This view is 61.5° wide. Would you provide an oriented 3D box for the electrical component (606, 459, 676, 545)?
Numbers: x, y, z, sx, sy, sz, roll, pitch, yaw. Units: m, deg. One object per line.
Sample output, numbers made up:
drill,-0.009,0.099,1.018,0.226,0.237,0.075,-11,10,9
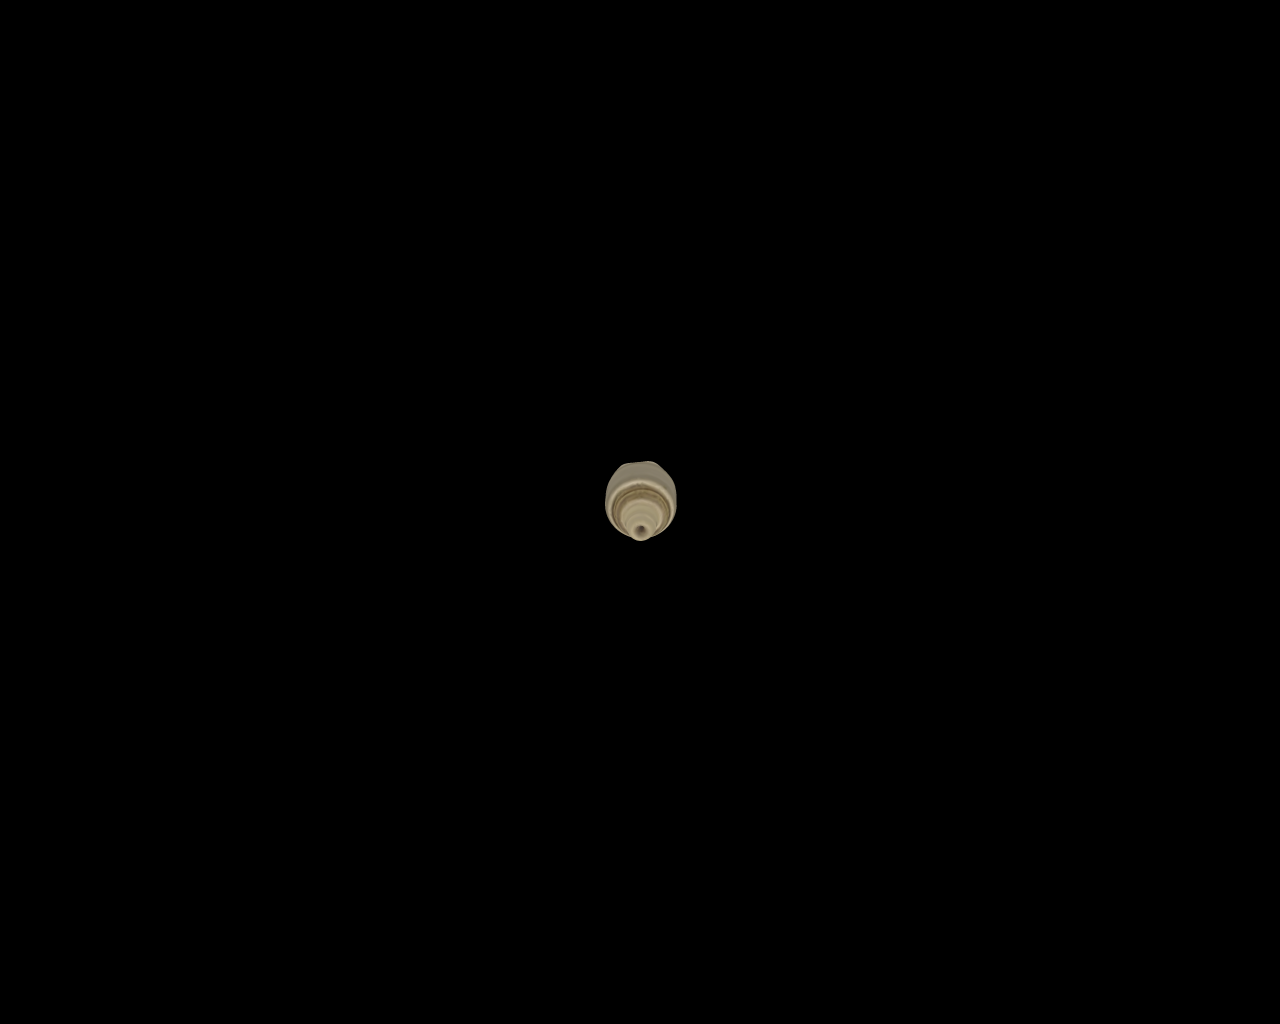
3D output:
electrical component,0.001,-0.003,0.650,0.043,0.043,0.062,0,28,0
